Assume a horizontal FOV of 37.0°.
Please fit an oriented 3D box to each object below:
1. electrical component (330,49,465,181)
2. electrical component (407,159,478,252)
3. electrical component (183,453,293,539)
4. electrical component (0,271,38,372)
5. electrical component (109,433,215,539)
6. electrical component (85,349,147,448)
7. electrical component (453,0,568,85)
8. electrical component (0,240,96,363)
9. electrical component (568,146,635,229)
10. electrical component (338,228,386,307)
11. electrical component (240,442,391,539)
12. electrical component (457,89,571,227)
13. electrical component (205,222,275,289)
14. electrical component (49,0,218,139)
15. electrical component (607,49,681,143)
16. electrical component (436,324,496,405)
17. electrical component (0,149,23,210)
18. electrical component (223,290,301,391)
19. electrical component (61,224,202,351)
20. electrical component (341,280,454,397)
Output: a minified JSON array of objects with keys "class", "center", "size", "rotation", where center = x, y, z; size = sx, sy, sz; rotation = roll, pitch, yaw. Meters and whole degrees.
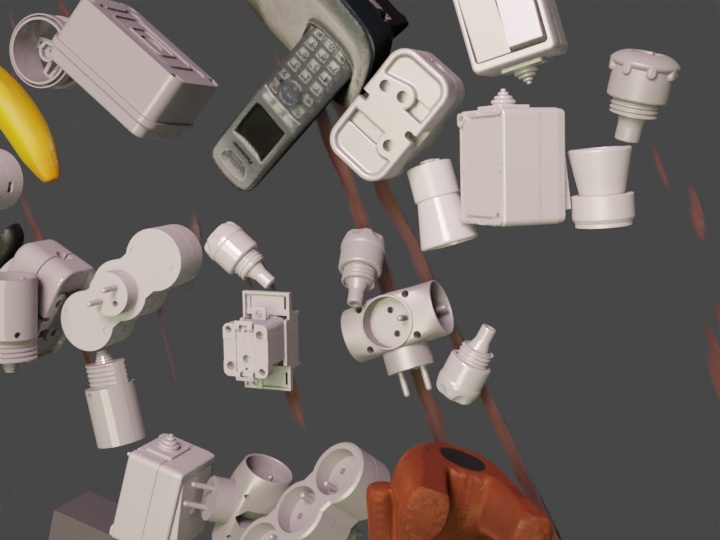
[{"class":"electrical component","center":[0.030,-0.114,0.798],"size":[0.054,0.059,0.095],"rotation":[44,110,10]},{"class":"electrical component","center":[0.059,-0.051,0.807],"size":[0.044,0.044,0.065],"rotation":[-16,87,22]},{"class":"electrical component","center":[-0.106,0.192,0.891],"size":[0.079,0.043,0.077],"rotation":[17,107,-23]},{"class":"electrical component","center":[-0.289,0.045,0.890],"size":[0.043,0.043,0.081],"rotation":[6,100,20]},{"class":"electrical component","center":[-0.162,0.186,0.913],"size":[0.061,0.062,0.096],"rotation":[19,104,17]},{"class":"electrical component","center":[-0.215,0.109,0.931],"size":[0.043,0.043,0.081],"rotation":[-10,94,22]},{"class":"electrical component","center":[0.105,-0.178,0.760],"size":[0.062,0.061,0.096],"rotation":[-15,92,22]},{"class":"electrical component","center":[-0.282,0.024,0.938],"size":[0.059,0.054,0.095],"rotation":[33,108,13]},{"class":"electrical component","center":[0.171,-0.059,0.761],"size":[0.045,0.045,0.055],"rotation":[-2,97,21]},{"class":"electrical component","center":[0.000,0.000,0.826],"size":[0.035,0.035,0.061],"rotation":[-5,56,21]},{"class":"electrical component","center":[-0.028,0.206,0.867],"size":[0.138,0.074,0.052],"rotation":[-45,39,6]},{"class":"electrical component","center":[0.111,-0.080,0.765],"size":[0.061,0.062,0.096],"rotation":[-4,96,-24]},{"class":"electrical component","center":[-0.095,-0.009,0.874],"size":[0.061,0.035,0.035],"rotation":[42,109,7]},{"class":"electrical component","center":[-0.181,-0.160,0.861],"size":[0.113,0.078,0.057],"rotation":[42,107,10]},{"class":"electrical component","center":[0.192,-0.120,0.746],"size":[0.048,0.048,0.062],"rotation":[16,110,18]},{"class":"electrical component","center":[0.085,0.070,0.818],"size":[0.035,0.035,0.061],"rotation":[30,105,14]},{"class":"electrical component","center":[-0.334,-0.078,0.946],"size":[0.055,0.047,0.055],"rotation":[3,99,20]},{"class":"electrical component","center":[-0.079,0.059,0.863],"size":[0.042,0.064,0.081],"rotation":[2,98,19]},{"class":"electrical component","center":[-0.200,0.017,0.896],"size":[0.138,0.074,0.052],"rotation":[-40,83,21]},{"class":"electrical component","center":[0.034,0.057,0.827],"size":[0.077,0.044,0.079],"rotation":[-20,81,22]}]
